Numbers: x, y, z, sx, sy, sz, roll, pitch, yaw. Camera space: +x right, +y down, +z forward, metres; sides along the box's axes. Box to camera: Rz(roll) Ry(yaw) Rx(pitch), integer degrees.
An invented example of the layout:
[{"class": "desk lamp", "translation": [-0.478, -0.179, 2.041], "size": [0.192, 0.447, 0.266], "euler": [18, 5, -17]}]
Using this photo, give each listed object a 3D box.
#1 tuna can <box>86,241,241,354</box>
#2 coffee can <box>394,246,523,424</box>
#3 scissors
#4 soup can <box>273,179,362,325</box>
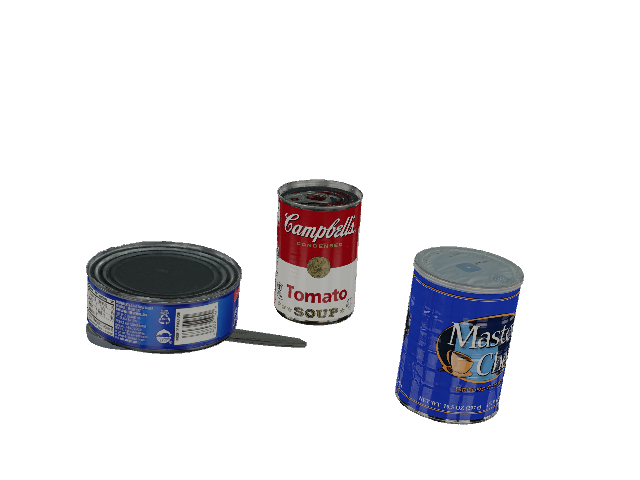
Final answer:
[{"class": "tuna can", "translation": [-0.088, 0.031, 0.597], "size": [0.086, 0.034, 0.086], "euler": [5, 20, -2]}, {"class": "coffee can", "translation": [0.131, 0.088, 1.018], "size": [0.103, 0.140, 0.103], "euler": [6, 20, -2]}, {"class": "scissors", "translation": [-0.119, 0.074, 1.010], "size": [0.201, 0.016, 0.096], "euler": [-1, 33, -9]}, {"class": "soup can", "translation": [-0.003, 0.009, 0.862], "size": [0.068, 0.102, 0.068], "euler": [3, 21, -1]}]
